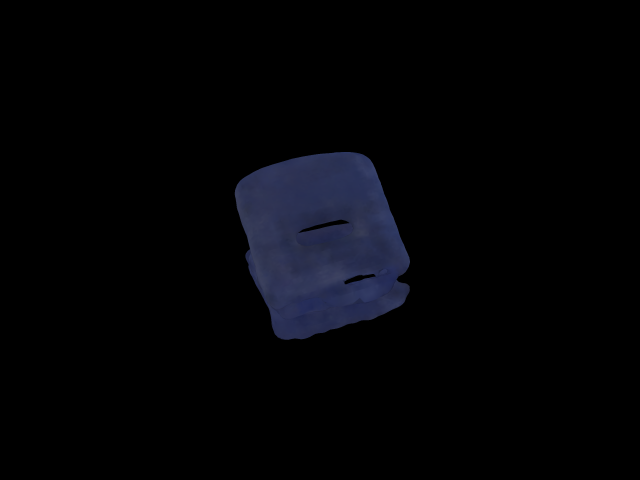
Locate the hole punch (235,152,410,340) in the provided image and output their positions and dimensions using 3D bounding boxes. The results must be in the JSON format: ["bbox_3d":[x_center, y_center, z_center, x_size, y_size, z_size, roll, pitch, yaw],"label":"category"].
[{"bbox_3d":[0.004,0.001,0.400,0.109,0.091,0.101,-15,46,-15],"label":"hole punch"}]
